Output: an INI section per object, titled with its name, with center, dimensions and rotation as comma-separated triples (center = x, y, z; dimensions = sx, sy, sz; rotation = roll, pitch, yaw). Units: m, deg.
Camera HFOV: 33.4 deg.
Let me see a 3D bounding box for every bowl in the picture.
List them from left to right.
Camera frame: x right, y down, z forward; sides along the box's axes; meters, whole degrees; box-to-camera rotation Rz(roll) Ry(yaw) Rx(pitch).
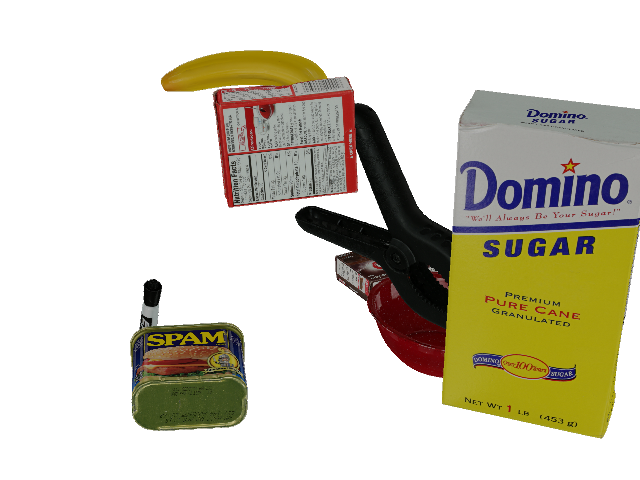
[bowl]
center = 0.125, 0.092, 1.083
dimensions = 0.162, 0.055, 0.162
rotation = 5, 26, -3

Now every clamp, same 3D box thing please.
[clamp]
center = 0.070, -0.003, 0.851
dimensions = 0.036, 0.210, 0.165
rotation = -37, -21, -32

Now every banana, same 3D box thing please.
[banana]
center = -0.071, -0.174, 1.131
dimensions = 0.198, 0.037, 0.069
rotation = 10, 44, 19

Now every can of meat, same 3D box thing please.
[can of meat]
center = -0.114, 0.118, 0.921
dimensions = 0.102, 0.057, 0.084
rotation = -2, 27, -7

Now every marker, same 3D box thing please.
[marker]
center = -0.181, 0.090, 1.123
dimensions = 0.020, 0.121, 0.020
rotation = 9, 35, -6

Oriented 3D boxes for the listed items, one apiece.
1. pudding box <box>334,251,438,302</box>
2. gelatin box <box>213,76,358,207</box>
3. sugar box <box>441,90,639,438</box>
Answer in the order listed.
[pudding box]
center = 0.088, 0.038, 1.361
dimensions = 0.113, 0.039, 0.090
rotation = -16, 27, -25
[gelatin box]
center = -0.022, -0.064, 0.694
dimensions = 0.089, 0.073, 0.030
rotation = -7, 29, -5
[sugar box]
center = 0.115, 0.015, 0.555
dimensions = 0.093, 0.176, 0.048
rotation = 9, 34, 18
